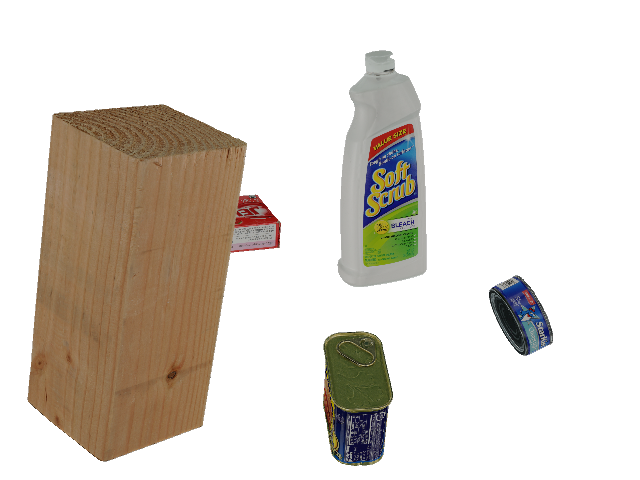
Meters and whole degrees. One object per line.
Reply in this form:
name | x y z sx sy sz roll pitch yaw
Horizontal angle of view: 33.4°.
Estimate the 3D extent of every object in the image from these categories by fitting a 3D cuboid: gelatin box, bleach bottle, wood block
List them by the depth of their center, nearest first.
wood block | -0.122 0.025 0.696 0.090 0.206 0.090 28 27 36
gelatin box | -0.090 -0.016 1.018 0.089 0.030 0.073 -7 25 -18
bleach bottle | 0.063 -0.079 1.164 0.102 0.251 0.068 -10 23 -13

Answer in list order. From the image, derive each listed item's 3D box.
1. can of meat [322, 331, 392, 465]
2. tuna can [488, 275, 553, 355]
can of meat | 0.033 0.153 1.025 0.057 0.084 0.102 -3 39 -6
tuna can | 0.222 0.084 1.189 0.033 0.086 0.086 -25 3 -6
